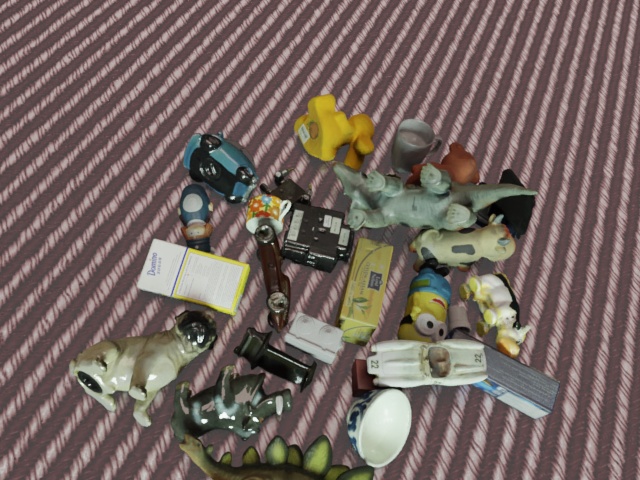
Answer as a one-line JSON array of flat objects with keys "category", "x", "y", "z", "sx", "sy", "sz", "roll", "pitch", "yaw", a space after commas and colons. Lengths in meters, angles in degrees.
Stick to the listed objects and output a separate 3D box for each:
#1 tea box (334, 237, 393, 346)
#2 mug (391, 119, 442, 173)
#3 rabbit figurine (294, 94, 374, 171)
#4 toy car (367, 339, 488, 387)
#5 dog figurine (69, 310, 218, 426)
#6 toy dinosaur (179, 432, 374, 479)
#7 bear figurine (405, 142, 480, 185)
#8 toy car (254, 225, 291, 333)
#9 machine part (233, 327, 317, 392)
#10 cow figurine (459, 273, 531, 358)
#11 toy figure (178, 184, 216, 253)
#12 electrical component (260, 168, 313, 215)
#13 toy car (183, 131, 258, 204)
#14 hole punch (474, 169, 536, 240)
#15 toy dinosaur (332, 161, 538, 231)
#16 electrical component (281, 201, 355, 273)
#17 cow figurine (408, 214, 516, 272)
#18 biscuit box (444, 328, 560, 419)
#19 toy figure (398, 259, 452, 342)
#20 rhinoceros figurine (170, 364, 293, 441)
[{"category": "tea box", "x": 0.077, "y": 0.092, "z": 0.969, "sx": 0.068, "sy": 0.098, "sz": 0.169, "roll": 15, "pitch": 58, "yaw": 0}, {"category": "mug", "x": 0.204, "y": -0.199, "z": 1.167, "sx": 0.109, "sy": 0.107, "sz": 0.081, "roll": -7, "pitch": 60, "yaw": -19}, {"category": "rabbit figurine", "x": 0.056, "y": -0.234, "z": 1.166, "sx": 0.173, "sy": 0.122, "sz": 0.162, "roll": -14, "pitch": 62, "yaw": -39}, {"category": "toy car", "x": 0.174, "y": 0.199, "z": 0.872, "sx": 0.202, "sy": 0.056, "sz": 0.073, "roll": 1, "pitch": 73, "yaw": -11}, {"category": "dog figurine", "x": -0.280, "y": 0.174, "z": 0.871, "sx": 0.172, "sy": 0.121, "sz": 0.190, "roll": 29, "pitch": 44, "yaw": 5}, {"category": "toy dinosaur", "x": 0.005, "y": 0.402, "z": 0.761, "sx": 0.472, "sy": 0.105, "sz": 0.198, "roll": 34, "pitch": 55, "yaw": 6}, {"category": "bear figurine", "x": 0.277, "y": -0.133, "z": 1.131, "sx": 0.196, "sy": 0.132, "sz": 0.120, "roll": -31, "pitch": 97, "yaw": -21}, {"category": "toy car", "x": -0.082, "y": 0.066, "z": 0.963, "sx": 0.053, "sy": 0.089, "sz": 0.202, "roll": -8, "pitch": 59, "yaw": -12}, {"category": "machine part", "x": -0.072, "y": 0.199, "z": 0.897, "sx": 0.139, "sy": 0.084, "sz": 0.039, "roll": 30, "pitch": 33, "yaw": -4}, {"category": "cow figurine", "x": 0.340, "y": 0.140, "z": 1.003, "sx": 0.098, "sy": 0.068, "sz": 0.167, "roll": -9, "pitch": 61, "yaw": -21}, {"category": "toy figure", "x": -0.237, "y": -0.033, "z": 1.022, "sx": 0.064, "sy": 0.057, "sz": 0.154, "roll": -24, "pitch": 59, "yaw": 21}, {"category": "electrical component", "x": -0.063, "y": -0.100, "z": 1.097, "sx": 0.078, "sy": 0.045, "sz": 0.102, "roll": -34, "pitch": 69, "yaw": -27}, {"category": "toy car", "x": -0.185, "y": -0.154, "z": 1.080, "sx": 0.162, "sy": 0.109, "sz": 0.103, "roll": 35, "pitch": 42, "yaw": 3}, {"category": "hole punch", "x": 0.385, "y": -0.070, "z": 1.140, "sx": 0.115, "sy": 0.092, "sz": 0.142, "roll": 42, "pitch": 53, "yaw": -18}, {"category": "toy dinosaur", "x": 0.192, "y": -0.069, "z": 0.985, "sx": 0.405, "sy": 0.192, "sz": 0.131, "roll": 8, "pitch": 96, "yaw": 29}, {"category": "electrical component", "x": -0.002, "y": -0.003, "z": 1.039, "sx": 0.134, "sy": 0.058, "sz": 0.115, "roll": 15, "pitch": 59, "yaw": 0}, {"category": "cow figurine", "x": 0.282, "y": 0.006, "z": 1.039, "sx": 0.195, "sy": 0.127, "sz": 0.085, "roll": 1, "pitch": 61, "yaw": -6}, {"category": "biscuit box", "x": 0.307, "y": 0.232, "z": 0.940, "sx": 0.203, "sy": 0.059, "sz": 0.063, "roll": 28, "pitch": 60, "yaw": 8}, {"category": "toy figure", "x": 0.194, "y": 0.124, "z": 0.980, "sx": 0.082, "sy": 0.089, "sz": 0.180, "roll": 19, "pitch": 49, "yaw": -1}, {"category": "rhinoceros figurine", "x": -0.138, "y": 0.258, "z": 0.843, "sx": 0.190, "sy": 0.073, "sz": 0.112, "roll": -9, "pitch": 59, "yaw": -15}]
